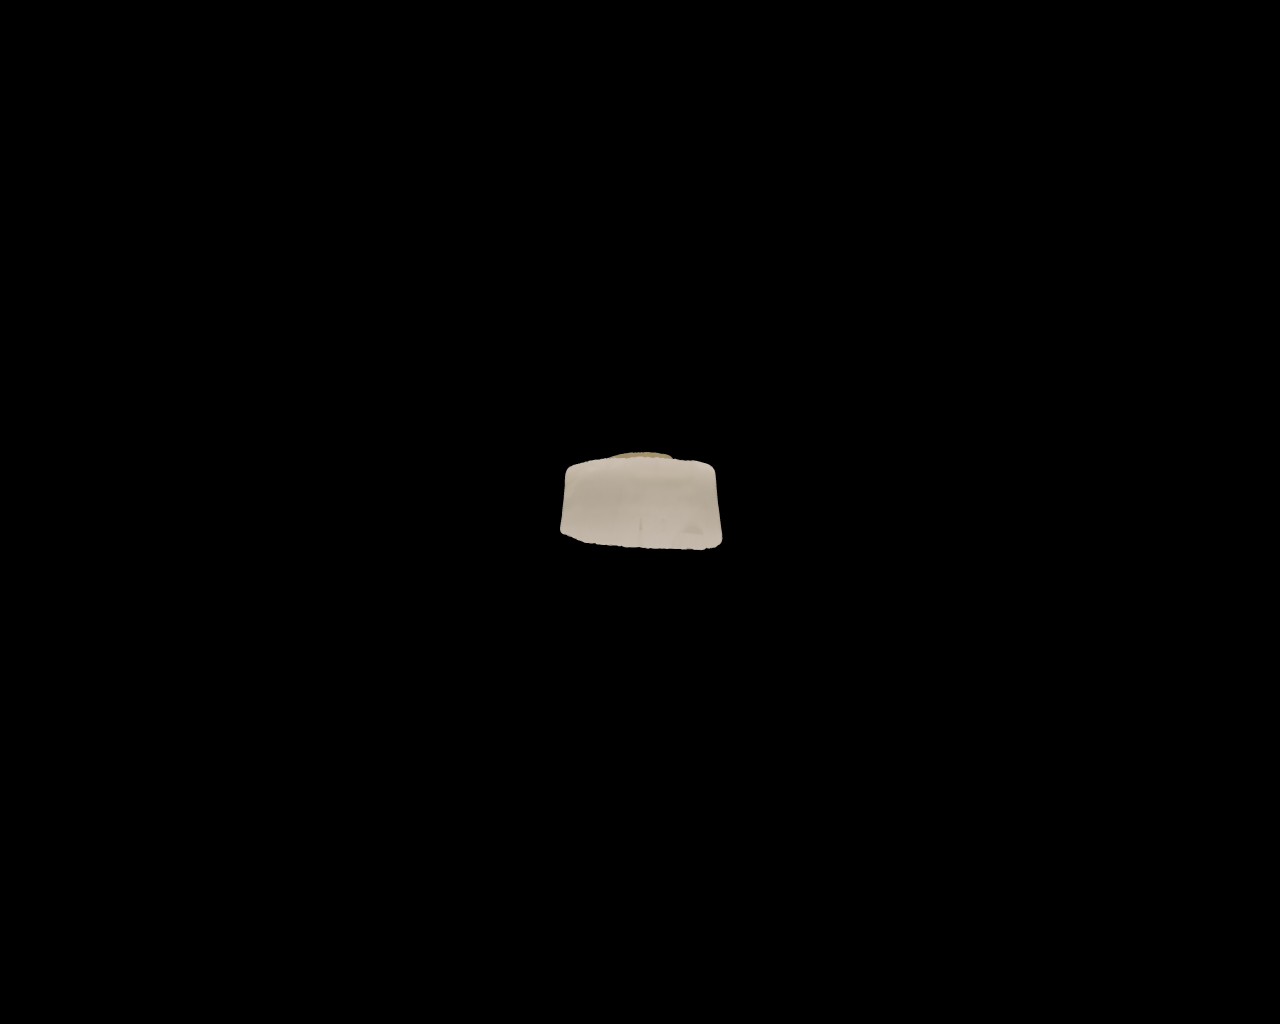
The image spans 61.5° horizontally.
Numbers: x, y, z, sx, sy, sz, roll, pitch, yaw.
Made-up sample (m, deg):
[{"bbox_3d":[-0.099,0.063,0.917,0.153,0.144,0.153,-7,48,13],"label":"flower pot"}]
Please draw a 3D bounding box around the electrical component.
[{"bbox_3d":[0.001,-0.003,0.650,0.099,0.064,0.099,0,-6,0],"label":"electrical component"}]
